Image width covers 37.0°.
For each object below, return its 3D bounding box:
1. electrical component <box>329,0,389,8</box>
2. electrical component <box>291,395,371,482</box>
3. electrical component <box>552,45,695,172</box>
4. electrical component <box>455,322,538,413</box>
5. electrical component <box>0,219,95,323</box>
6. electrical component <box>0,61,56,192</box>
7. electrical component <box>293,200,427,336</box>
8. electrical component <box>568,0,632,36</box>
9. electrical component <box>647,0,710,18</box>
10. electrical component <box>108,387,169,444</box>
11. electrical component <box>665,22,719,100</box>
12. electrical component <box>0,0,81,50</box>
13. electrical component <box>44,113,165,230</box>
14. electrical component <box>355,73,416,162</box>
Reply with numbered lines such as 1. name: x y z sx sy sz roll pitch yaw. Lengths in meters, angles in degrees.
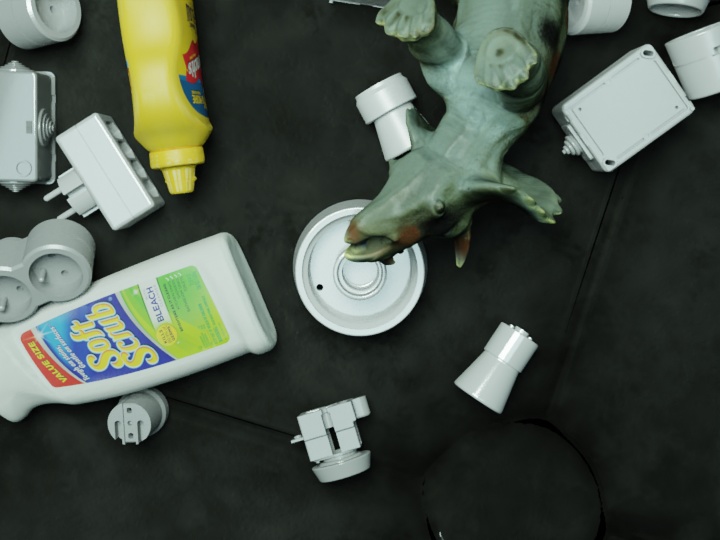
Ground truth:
1. electrical component: 0.009 -0.232 0.794 0.062 0.096 0.061 8 93 0
2. electrical component: -0.020 0.135 0.853 0.066 0.048 0.055 -17 87 1
3. electrical component: 0.193 -0.118 0.821 0.096 0.061 0.061 -36 94 4
4. electrical component: 0.110 0.075 0.849 0.044 0.044 0.065 34 90 -2
5. electrical component: -0.270 -0.001 0.831 0.138 0.073 0.052 -22 125 7
6. electrical component: -0.285 -0.111 0.831 0.100 0.048 0.099 2 96 -1
7. electrical component: 0.000 0.000 0.833 0.108 0.060 0.108 0 95 0
8. electrical component: 0.184 -0.250 0.816 0.074 0.052 0.138 -9 96 -24
9. electrical component: 0.245 -0.225 0.819 0.066 0.048 0.055 9 91 -8
10. electrical component: -0.176 0.115 0.850 0.040 0.046 0.040 1 97 4
11. electrical component: 0.268 -0.160 0.821 0.055 0.055 0.047 -21 98 2
12. electrical component: -0.265 -0.237 0.818 0.074 0.052 0.138 -4 102 34
13. electrical component: -0.208 -0.066 0.835 0.076 0.047 0.083 -32 94 3
14. electrical component: 0.027 -0.118 0.830 0.045 0.045 0.055 -28 94 3
